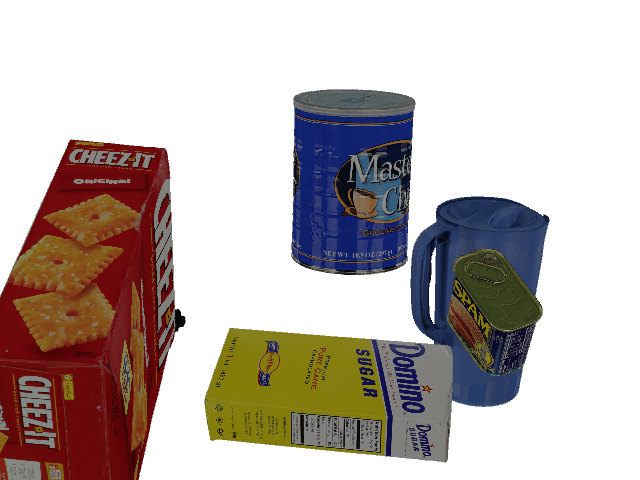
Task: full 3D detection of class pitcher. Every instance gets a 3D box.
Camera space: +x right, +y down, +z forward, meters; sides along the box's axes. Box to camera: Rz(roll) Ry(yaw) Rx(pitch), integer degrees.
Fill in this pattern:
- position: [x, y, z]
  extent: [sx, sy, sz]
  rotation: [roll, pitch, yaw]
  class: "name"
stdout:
- position: [0.190, 0.076, 1.299]
  extent: [0.149, 0.243, 0.144]
  rotation: [7, 20, 13]
  class: "pitcher"

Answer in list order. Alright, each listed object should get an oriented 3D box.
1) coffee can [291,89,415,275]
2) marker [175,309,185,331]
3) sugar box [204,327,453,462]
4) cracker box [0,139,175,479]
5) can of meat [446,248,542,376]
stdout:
- position: [0.027, -0.053, 0.915]
  extent: [0.103, 0.140, 0.103]
  rotation: [1, 17, -1]
  class: "coffee can"
- position: [-0.170, 0.060, 0.886]
  extent: [0.121, 0.020, 0.020]
  rotation: [6, 1, 14]
  class: "marker"
- position: [0.010, 0.112, 0.795]
  extent: [0.176, 0.048, 0.093]
  rotation: [1, 32, 8]
  class: "sugar box"
- position: [-0.133, 0.063, 0.629]
  extent: [0.072, 0.164, 0.213]
  rotation: [4, 34, 0]
  class: "cracker box"
- position: [0.170, 0.074, 1.067]
  extent: [0.057, 0.102, 0.084]
  rotation: [-18, -39, -17]
  class: "can of meat"
